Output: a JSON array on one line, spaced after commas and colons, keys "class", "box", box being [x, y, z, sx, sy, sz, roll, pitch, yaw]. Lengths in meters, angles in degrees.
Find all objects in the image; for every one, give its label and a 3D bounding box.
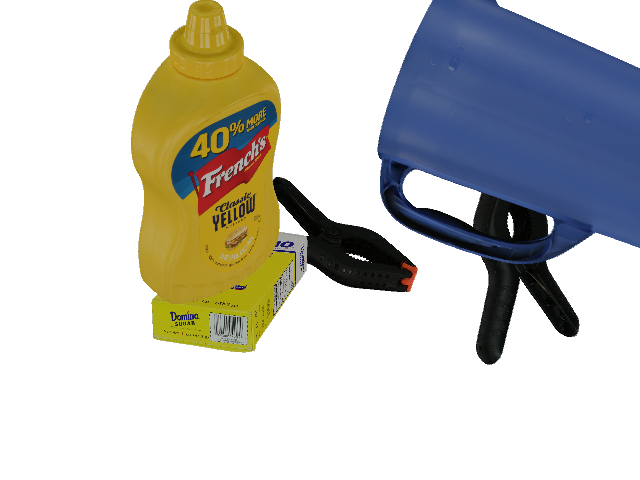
[{"class": "sugar box", "box": [-0.079, 0.039, 0.981, 0.093, 0.048, 0.176, 7, 26, 12]}, {"class": "mustard bottle", "box": [-0.066, -0.055, 0.634, 0.096, 0.192, 0.058, -29, 52, -31]}, {"class": "clamp", "box": [0.001, 0.008, 1.165, 0.210, 0.036, 0.164, 27, 36, 15]}, {"class": "clamp", "box": [0.167, 0.024, 0.939, 0.120, 0.171, 0.039, -24, 8, -40]}, {"class": "pitcher", "box": [0.166, -0.066, 0.746, 0.243, 0.149, 0.144, 24, 48, 9]}]
